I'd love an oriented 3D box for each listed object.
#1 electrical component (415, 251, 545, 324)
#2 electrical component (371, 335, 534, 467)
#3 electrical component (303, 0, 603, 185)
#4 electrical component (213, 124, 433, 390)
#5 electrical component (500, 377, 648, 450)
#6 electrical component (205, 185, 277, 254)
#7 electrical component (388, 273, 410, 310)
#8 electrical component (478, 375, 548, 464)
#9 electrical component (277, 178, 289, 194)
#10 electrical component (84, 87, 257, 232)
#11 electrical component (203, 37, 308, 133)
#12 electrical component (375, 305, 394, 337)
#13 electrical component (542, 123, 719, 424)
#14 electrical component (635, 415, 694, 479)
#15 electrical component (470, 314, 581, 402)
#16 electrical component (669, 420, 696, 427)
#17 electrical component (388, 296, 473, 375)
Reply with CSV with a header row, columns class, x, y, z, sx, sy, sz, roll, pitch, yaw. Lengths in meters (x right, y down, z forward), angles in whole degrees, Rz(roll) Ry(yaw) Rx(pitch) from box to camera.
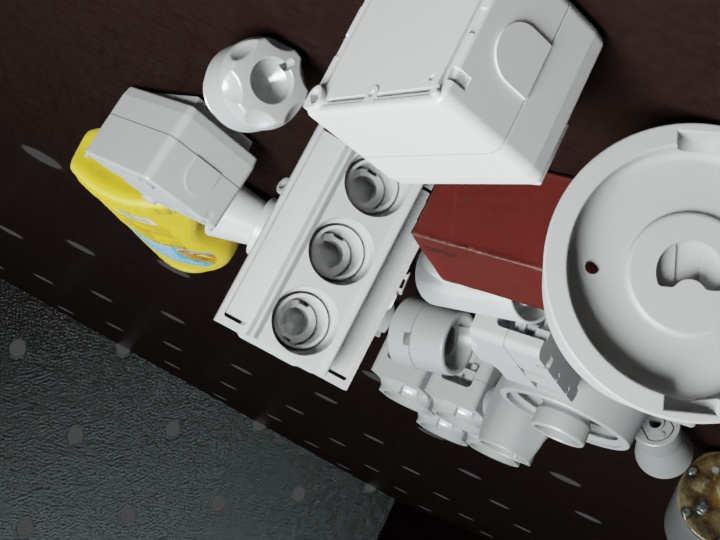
class,x,y,z,sx,sy,sz,roll,pitch,yaw
electrical component,0.062,-0.004,0.614,0.079,0.043,0.077,37,163,-37
electrical component,0.095,0.118,0.981,0.105,0.060,0.186,18,165,31
electrical component,0.031,-0.068,0.390,0.061,0.061,0.096,35,165,-32
electrical component,-0.017,-0.008,0.580,0.079,0.121,0.063,30,169,-13
electrical component,0.153,0.091,0.770,0.108,0.060,0.108,25,167,6
electrical component,-0.075,-0.034,0.759,0.055,0.045,0.045,25,167,3
electrical component,0.000,0.000,0.755,0.064,0.042,0.081,24,168,-4
electrical component,0.123,0.110,0.860,0.044,0.077,0.079,29,167,-12
electrical component,-0.029,-0.037,0.681,0.035,0.035,0.061,11,157,49
electrical component,-0.119,-0.074,0.667,0.096,0.061,0.062,23,169,47
electrical component,-0.055,-0.088,0.519,0.043,0.043,0.062,33,166,-26
electrical component,0.000,0.031,0.881,0.046,0.040,0.040,25,168,-24
electrical component,0.121,0.005,0.409,0.108,0.108,0.060,25,173,7
electrical component,0.226,0.126,0.810,0.044,0.044,0.065,19,160,30
electrical component,0.108,0.040,0.680,0.056,0.050,0.089,18,164,31
electrical component,0.155,0.046,0.620,0.076,0.047,0.083,15,163,41
electrical component,0.056,0.051,0.816,0.047,0.055,0.055,12,161,35
